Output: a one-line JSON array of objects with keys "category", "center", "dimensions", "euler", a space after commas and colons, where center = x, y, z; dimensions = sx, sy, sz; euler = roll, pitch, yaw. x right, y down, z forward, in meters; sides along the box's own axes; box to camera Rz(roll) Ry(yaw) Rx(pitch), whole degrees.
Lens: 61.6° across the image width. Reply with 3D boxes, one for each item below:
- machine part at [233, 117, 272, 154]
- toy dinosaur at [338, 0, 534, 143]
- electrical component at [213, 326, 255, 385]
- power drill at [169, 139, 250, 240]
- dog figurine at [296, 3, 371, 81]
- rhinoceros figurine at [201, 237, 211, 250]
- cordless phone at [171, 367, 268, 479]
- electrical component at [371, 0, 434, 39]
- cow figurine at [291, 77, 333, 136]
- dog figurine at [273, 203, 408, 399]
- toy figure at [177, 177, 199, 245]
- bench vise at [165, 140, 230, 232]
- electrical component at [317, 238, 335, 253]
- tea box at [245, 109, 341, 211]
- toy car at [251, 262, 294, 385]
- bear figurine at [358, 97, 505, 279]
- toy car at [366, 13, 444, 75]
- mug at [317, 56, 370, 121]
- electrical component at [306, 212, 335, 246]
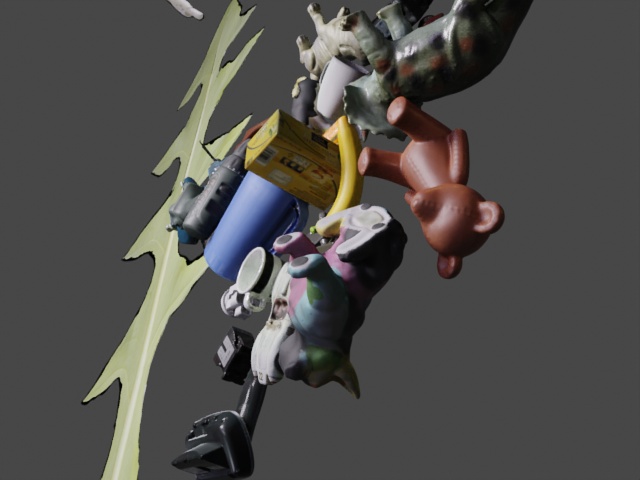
[{"category": "machine part", "center": [-0.132, -0.155, 1.183], "dimensions": [0.201, 0.087, 0.201], "euler": [-8, 58, 56]}, {"category": "toy dinosaur", "center": [0.169, -0.261, 0.738], "dimensions": [0.405, 0.192, 0.131], "euler": [-16, 13, 37]}, {"category": "electrical component", "center": [-0.152, 0.195, 0.960], "dimensions": [0.074, 0.047, 0.119], "euler": [-58, 30, 9]}, {"category": "power drill", "center": [-0.226, -0.099, 1.129], "dimensions": [0.207, 0.086, 0.232], "euler": [-5, 53, 50]}, {"category": "dog figurine", "center": [0.046, -0.370, 1.078], "dimensions": [0.191, 0.121, 0.172], "euler": [54, 149, 40]}, {"category": "rhinoceros figurine", "center": [-0.220, -0.011, 1.194], "dimensions": [0.190, 0.073, 0.112], "euler": [138, 134, -55]}, {"category": "cordless phone", "center": [-0.146, 0.285, 0.861], "dimensions": [0.146, 0.088, 0.184], "euler": [-33, 29, 44]}, {"category": "electrical component", "center": [0.129, -0.378, 0.921], "dimensions": [0.115, 0.058, 0.134], "euler": [-35, 17, 51]}, {"category": "cow figurine", "center": [-0.023, -0.240, 1.065], "dimensions": [0.068, 0.098, 0.167], "euler": [-15, 53, 46]}, {"category": "dog figurine", "center": [0.030, 0.085, 0.661], "dimensions": [0.191, 0.219, 0.109], "euler": [-22, 29, -15]}, {"category": "toy figure", "center": [-0.297, -0.068, 1.241], "dimensions": [0.064, 0.058, 0.154], "euler": [-156, 72, -75]}, {"category": "bench vise", "center": [-0.297, -0.104, 1.355], "dimensions": [0.241, 0.128, 0.224], "euler": [-31, 58, 17]}, {"category": "electrical component", "center": [0.028, 0.028, 0.813], "dimensions": [0.102, 0.045, 0.078], "euler": [-27, 73, 51]}, {"category": "tea box", "center": [-0.029, -0.130, 0.905], "dimensions": [0.098, 0.169, 0.068], "euler": [-37, 39, 36]}, {"category": "toy car", "center": [-0.057, 0.128, 0.849], "dimensions": [0.074, 0.056, 0.201], "euler": [-7, 60, 57]}, {"category": "bear figurine", "center": [0.127, -0.061, 0.637], "dimensions": [0.196, 0.132, 0.120], "euler": [-88, 24, -47]}, {"category": "toy car", "center": [0.133, -0.290, 0.895], "dimensions": [0.202, 0.053, 0.089], "euler": [-37, 17, 37]}, {"category": "mug", "center": [0.032, -0.287, 1.020], "dimensions": [0.110, 0.081, 0.107], "euler": [43, 117, 34]}, {"category": "electrical component", "center": [-0.002, -0.003, 0.905], "dimensions": [0.063, 0.021, 0.094], "euler": [-42, 35, 34]}]
